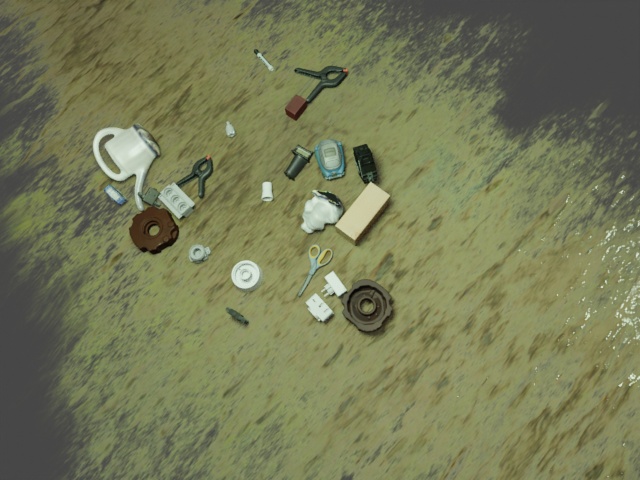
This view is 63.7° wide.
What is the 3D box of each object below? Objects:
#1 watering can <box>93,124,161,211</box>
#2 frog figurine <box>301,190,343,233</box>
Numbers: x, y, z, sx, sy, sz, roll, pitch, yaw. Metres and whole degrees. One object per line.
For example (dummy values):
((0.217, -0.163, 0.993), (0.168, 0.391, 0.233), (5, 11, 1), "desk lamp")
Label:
((-0.708, -0.299, 1.968), (0.225, 0.103, 0.348), (-37, 88, -9), "watering can")
((0.006, -0.094, 1.868), (0.137, 0.125, 0.157), (24, 113, 2), "frog figurine")
